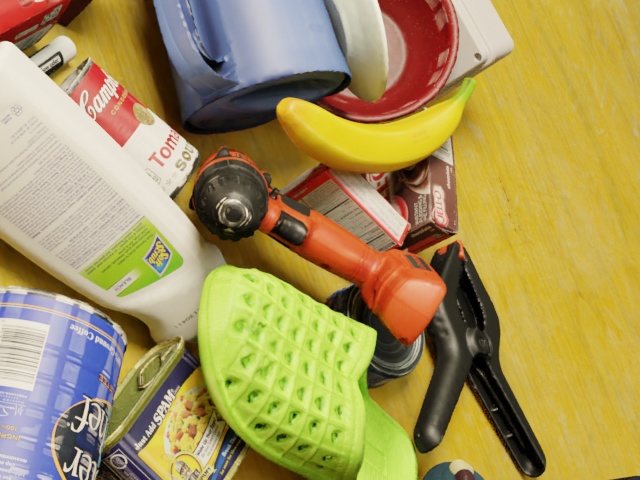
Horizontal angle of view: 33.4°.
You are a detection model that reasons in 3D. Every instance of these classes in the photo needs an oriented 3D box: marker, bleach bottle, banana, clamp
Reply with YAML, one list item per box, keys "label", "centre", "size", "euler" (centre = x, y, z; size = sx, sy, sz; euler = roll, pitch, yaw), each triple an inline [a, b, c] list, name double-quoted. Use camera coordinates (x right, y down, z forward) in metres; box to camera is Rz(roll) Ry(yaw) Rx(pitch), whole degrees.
- label: "marker"
  centre: [-0.212, -0.107, 0.733]
  size: [0.020, 0.020, 0.121]
  euler: [50, 45, -10]
- label: "bleach bottle"
  centre: [-0.147, -0.005, 0.697]
  size: [0.250, 0.102, 0.068]
  euler: [47, 10, -25]
- label: "banana"
  centre: [0.042, -0.083, 0.813]
  size: [0.197, 0.037, 0.070]
  euler: [-14, 112, -39]
- label: "clamp"
  centre: [0.119, 0.096, 0.903]
  size: [0.164, 0.036, 0.210]
  euler: [14, 57, -47]

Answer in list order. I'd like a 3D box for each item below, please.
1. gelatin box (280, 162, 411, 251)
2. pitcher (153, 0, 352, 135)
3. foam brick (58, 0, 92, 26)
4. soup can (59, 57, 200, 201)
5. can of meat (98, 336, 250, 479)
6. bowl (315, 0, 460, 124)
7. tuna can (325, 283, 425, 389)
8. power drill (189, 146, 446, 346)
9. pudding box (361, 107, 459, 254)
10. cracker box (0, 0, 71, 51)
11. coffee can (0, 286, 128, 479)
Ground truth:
- label: "gelatin box"
  centre: [0.016, -0.019, 0.851]
  size: [0.089, 0.073, 0.030]
  euler: [43, 46, -16]
- label: "pitcher"
  centre: [-0.076, -0.210, 0.803]
  size: [0.144, 0.149, 0.243]
  euler: [-15, 85, -18]
- label: "foam brick"
  centre: [-0.183, -0.201, 0.766]
  size: [0.051, 0.078, 0.053]
  euler: [24, 55, -33]
- label: "soup can"
  centre: [-0.142, -0.067, 0.740]
  size: [0.102, 0.069, 0.068]
  euler: [41, 47, -19]
- label: "can of meat"
  centre: [-0.097, 0.128, 0.688]
  size: [0.084, 0.058, 0.102]
  euler: [48, 46, -15]
- label: "bowl"
  centre: [0.037, -0.174, 0.933]
  size: [0.162, 0.055, 0.162]
  euler: [1, 81, -6]
- label: "tuna can"
  centre: [0.043, 0.073, 0.855]
  size: [0.086, 0.034, 0.086]
  euler: [20, 57, -33]
- label: "power drill"
  centre: [-0.005, 0.001, 0.749]
  size: [0.187, 0.057, 0.184]
  euler: [32, 7, -11]
- label: "pudding box"
  centre: [0.071, -0.042, 0.900]
  size: [0.039, 0.090, 0.113]
  euler: [25, 53, -34]
- label: "cracker box"
  centre: [-0.286, -0.196, 0.676]
  size: [0.213, 0.072, 0.164]
  euler: [52, 44, -7]
- label: "coffee can"
  centre: [-0.172, 0.111, 0.596]
  size: [0.102, 0.103, 0.140]
  euler: [27, 53, -29]
